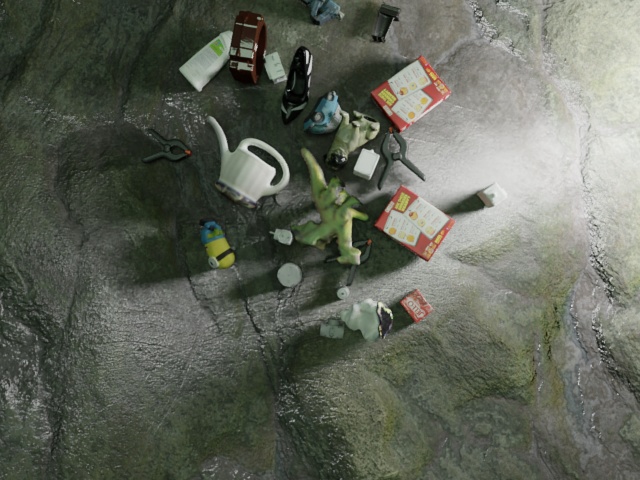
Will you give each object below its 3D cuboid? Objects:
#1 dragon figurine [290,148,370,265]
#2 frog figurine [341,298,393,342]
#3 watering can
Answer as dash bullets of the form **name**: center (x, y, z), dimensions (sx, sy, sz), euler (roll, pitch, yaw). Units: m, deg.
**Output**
- **dragon figurine**: center (0.005, -0.085, 1.697), dimensions (0.243, 0.121, 0.412), euler (-44, 81, 0)
- **frog figurine**: center (0.151, 0.262, 1.687), dimensions (0.158, 0.124, 0.137), euler (-9, 96, 38)
- **watering can**: center (-0.275, -0.250, 1.730), dimensions (0.348, 0.104, 0.225), euler (32, 88, 2)
